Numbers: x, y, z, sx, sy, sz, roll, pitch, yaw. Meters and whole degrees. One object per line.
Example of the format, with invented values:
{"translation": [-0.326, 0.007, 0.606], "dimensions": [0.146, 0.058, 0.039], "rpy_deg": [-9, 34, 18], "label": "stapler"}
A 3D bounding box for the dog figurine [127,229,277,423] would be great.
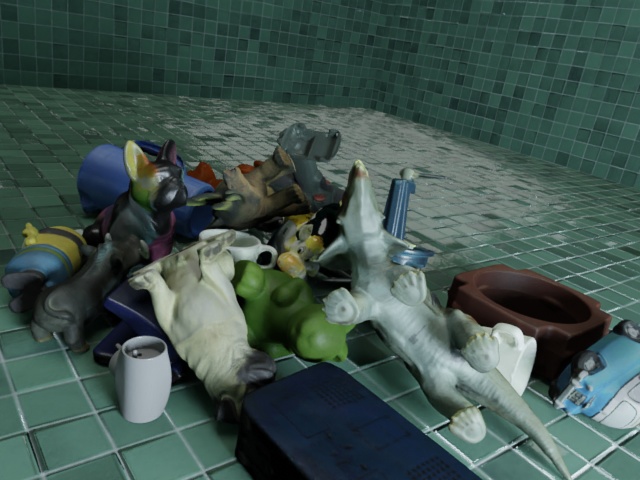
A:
{"translation": [-0.118, 0.098, 0.608], "dimensions": [0.121, 0.190, 0.172], "rpy_deg": [-23, 10, 5], "label": "dog figurine"}

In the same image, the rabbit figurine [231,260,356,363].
{"translation": [-0.026, 0.110, 0.659], "dimensions": [0.159, 0.121, 0.170], "rpy_deg": [20, -2, -36], "label": "rabbit figurine"}

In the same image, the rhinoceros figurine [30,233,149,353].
{"translation": [-0.289, 0.057, 0.684], "dimensions": [0.073, 0.112, 0.190], "rpy_deg": [11, 29, 12], "label": "rhinoceros figurine"}

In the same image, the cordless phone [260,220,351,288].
{"translation": [-0.007, 0.054, 0.874], "dimensions": [0.184, 0.088, 0.147], "rpy_deg": [27, 21, -1], "label": "cordless phone"}

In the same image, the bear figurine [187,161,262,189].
{"translation": [-0.222, -0.131, 1.185], "dimensions": [0.196, 0.131, 0.120], "rpy_deg": [22, 19, 15], "label": "bear figurine"}

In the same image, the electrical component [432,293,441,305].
{"translation": [0.144, 0.112, 0.777], "dimensions": [0.048, 0.074, 0.119], "rpy_deg": [6, 25, -13], "label": "electrical component"}

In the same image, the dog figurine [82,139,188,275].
{"translation": [-0.281, -0.051, 0.820], "dimensions": [0.192, 0.219, 0.108], "rpy_deg": [25, 22, 33], "label": "dog figurine"}

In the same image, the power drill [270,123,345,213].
{"translation": [0.002, -0.119, 1.010], "dimensions": [0.232, 0.086, 0.207], "rpy_deg": [14, -23, 9], "label": "power drill"}

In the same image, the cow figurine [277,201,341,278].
{"translation": [-0.001, -0.001, 0.790], "dimensions": [0.068, 0.098, 0.167], "rpy_deg": [45, 26, -6], "label": "cow figurine"}

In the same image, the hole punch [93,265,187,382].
{"translation": [-0.198, 0.097, 0.653], "dimensions": [0.116, 0.092, 0.142], "rpy_deg": [14, 17, 1], "label": "hole punch"}

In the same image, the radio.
{"translation": [0.031, 0.208, 0.481], "dimensions": [0.131, 0.073, 0.230], "rpy_deg": [-10, 26, -40], "label": "radio"}

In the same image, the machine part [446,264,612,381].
{"translation": [0.310, 0.119, 0.817], "dimensions": [0.201, 0.087, 0.202], "rpy_deg": [-8, 25, -39], "label": "machine part"}

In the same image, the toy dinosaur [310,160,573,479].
{"translation": [0.123, 0.102, 0.639], "dimensions": [0.404, 0.131, 0.192], "rpy_deg": [51, 12, -2], "label": "toy dinosaur"}

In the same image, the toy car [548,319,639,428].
{"translation": [0.373, 0.178, 0.672], "dimensions": [0.161, 0.109, 0.103], "rpy_deg": [-18, 50, -35], "label": "toy car"}

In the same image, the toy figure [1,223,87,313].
{"translation": [-0.376, 0.038, 0.740], "dimensions": [0.089, 0.082, 0.180], "rpy_deg": [14, 13, -21], "label": "toy figure"}

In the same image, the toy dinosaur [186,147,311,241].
{"translation": [-0.123, -0.066, 0.900], "dimensions": [0.199, 0.105, 0.471], "rpy_deg": [-19, -3, 1], "label": "toy dinosaur"}

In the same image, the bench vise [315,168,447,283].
{"translation": [0.113, 0.004, 0.843], "dimensions": [0.129, 0.240, 0.223], "rpy_deg": [12, 4, 29], "label": "bench vise"}

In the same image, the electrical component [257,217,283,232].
{"translation": [-0.111, -0.038, 1.130], "dimensions": [0.094, 0.021, 0.063], "rpy_deg": [20, 23, 24], "label": "electrical component"}
